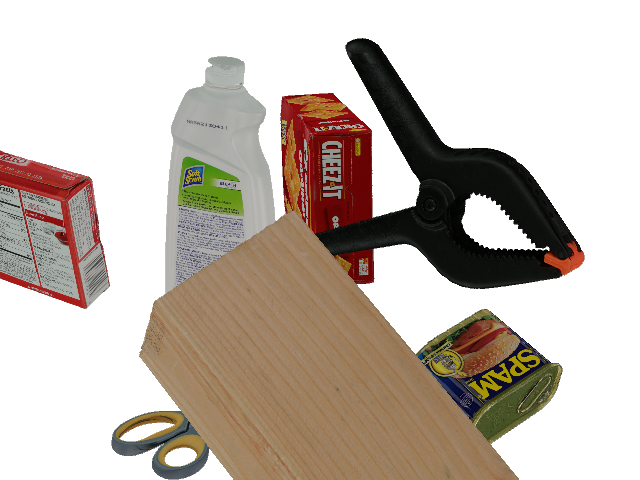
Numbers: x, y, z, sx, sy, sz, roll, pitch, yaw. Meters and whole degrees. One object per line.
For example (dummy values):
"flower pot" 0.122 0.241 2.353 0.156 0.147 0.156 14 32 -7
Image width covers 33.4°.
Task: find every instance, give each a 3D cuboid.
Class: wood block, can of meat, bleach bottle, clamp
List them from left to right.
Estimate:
"bleach bottle" -0.077 -0.026 0.893 0.102 0.251 0.068 8 24 7
"wood block" 0.009 0.101 0.536 0.090 0.206 0.090 -35 -12 -26
"clamp" 0.079 -0.037 0.714 0.210 0.165 0.036 20 22 29
"can of meat" 0.135 0.114 0.893 0.102 0.057 0.084 -27 50 -27

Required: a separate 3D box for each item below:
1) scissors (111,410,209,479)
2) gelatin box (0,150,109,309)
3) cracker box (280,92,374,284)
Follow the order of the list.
"scissors" -0.092 0.170 0.987 0.201 0.016 0.096 -12 33 -31
"gelatin box" -0.176 -0.007 0.676 0.073 0.089 0.030 16 40 23
"cracker box" 0.004 -0.063 1.172 0.072 0.164 0.214 -5 19 -8
